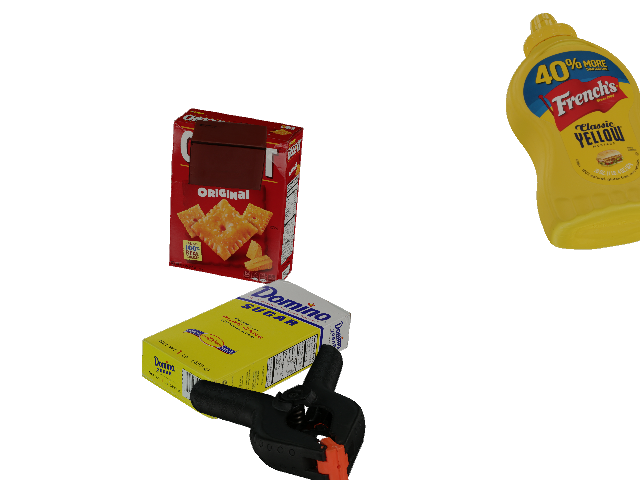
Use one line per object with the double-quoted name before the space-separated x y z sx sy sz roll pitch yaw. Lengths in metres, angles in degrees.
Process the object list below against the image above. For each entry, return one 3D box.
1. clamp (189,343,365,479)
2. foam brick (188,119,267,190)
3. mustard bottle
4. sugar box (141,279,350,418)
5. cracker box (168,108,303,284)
"clamp" -0.028 0.124 0.753 0.120 0.039 0.171 -18 17 -6
"foam brick" -0.095 -0.089 1.109 0.078 0.051 0.053 5 31 -2
"mustard bottle" 0.188 -0.089 0.777 0.096 0.191 0.058 -10 -30 -4
"sugar box" -0.063 0.092 0.956 0.093 0.048 0.175 25 34 34
"cracker box" -0.117 -0.056 1.442 0.164 0.214 0.072 11 25 13
